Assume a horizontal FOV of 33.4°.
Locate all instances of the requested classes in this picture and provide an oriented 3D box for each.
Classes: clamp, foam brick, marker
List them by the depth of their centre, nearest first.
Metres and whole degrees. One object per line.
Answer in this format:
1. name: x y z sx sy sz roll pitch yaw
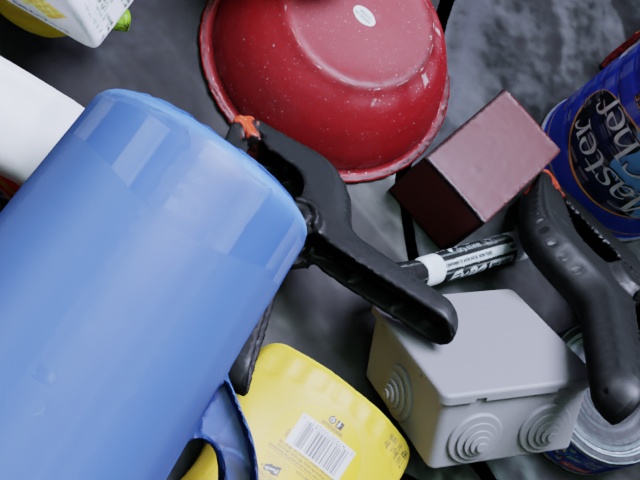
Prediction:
1. clamp: -0.004 0.001 0.549 0.120 0.039 0.171 -1 51 -18
2. clamp: 0.171 0.039 0.585 0.164 0.036 0.210 25 27 -31
3. marker: 0.076 0.013 0.600 0.120 0.020 0.020 -13 75 -42
4. foam brick: 0.091 -0.041 0.625 0.078 0.053 0.051 -40 88 -29

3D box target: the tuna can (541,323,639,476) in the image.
1. tuna can: 0.158 0.090 0.612 0.086 0.034 0.086 7 69 -18

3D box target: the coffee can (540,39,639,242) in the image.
1. coffee can: 0.208 -0.069 0.630 0.102 0.140 0.103 7 68 -19

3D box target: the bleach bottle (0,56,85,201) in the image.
1. bleach bottle: -0.171 -0.062 0.506 0.250 0.103 0.068 26 71 -11

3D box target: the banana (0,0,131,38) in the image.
1. banana: -0.173 -0.184 0.587 0.069 0.037 0.198 -21 76 -22

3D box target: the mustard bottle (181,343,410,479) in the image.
1. mustard bottle: -0.041 0.149 0.501 0.096 0.058 0.191 40 62 -10

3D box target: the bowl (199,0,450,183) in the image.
1. bowl: 0.014 -0.117 0.625 0.162 0.055 0.162 7 68 -19

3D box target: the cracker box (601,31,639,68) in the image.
1. cracker box: 0.324 -0.123 0.734 0.213 0.072 0.164 -38 86 -27

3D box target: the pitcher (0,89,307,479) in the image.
1. pitcher: -0.102 0.069 0.433 0.145 0.149 0.242 26 77 36
